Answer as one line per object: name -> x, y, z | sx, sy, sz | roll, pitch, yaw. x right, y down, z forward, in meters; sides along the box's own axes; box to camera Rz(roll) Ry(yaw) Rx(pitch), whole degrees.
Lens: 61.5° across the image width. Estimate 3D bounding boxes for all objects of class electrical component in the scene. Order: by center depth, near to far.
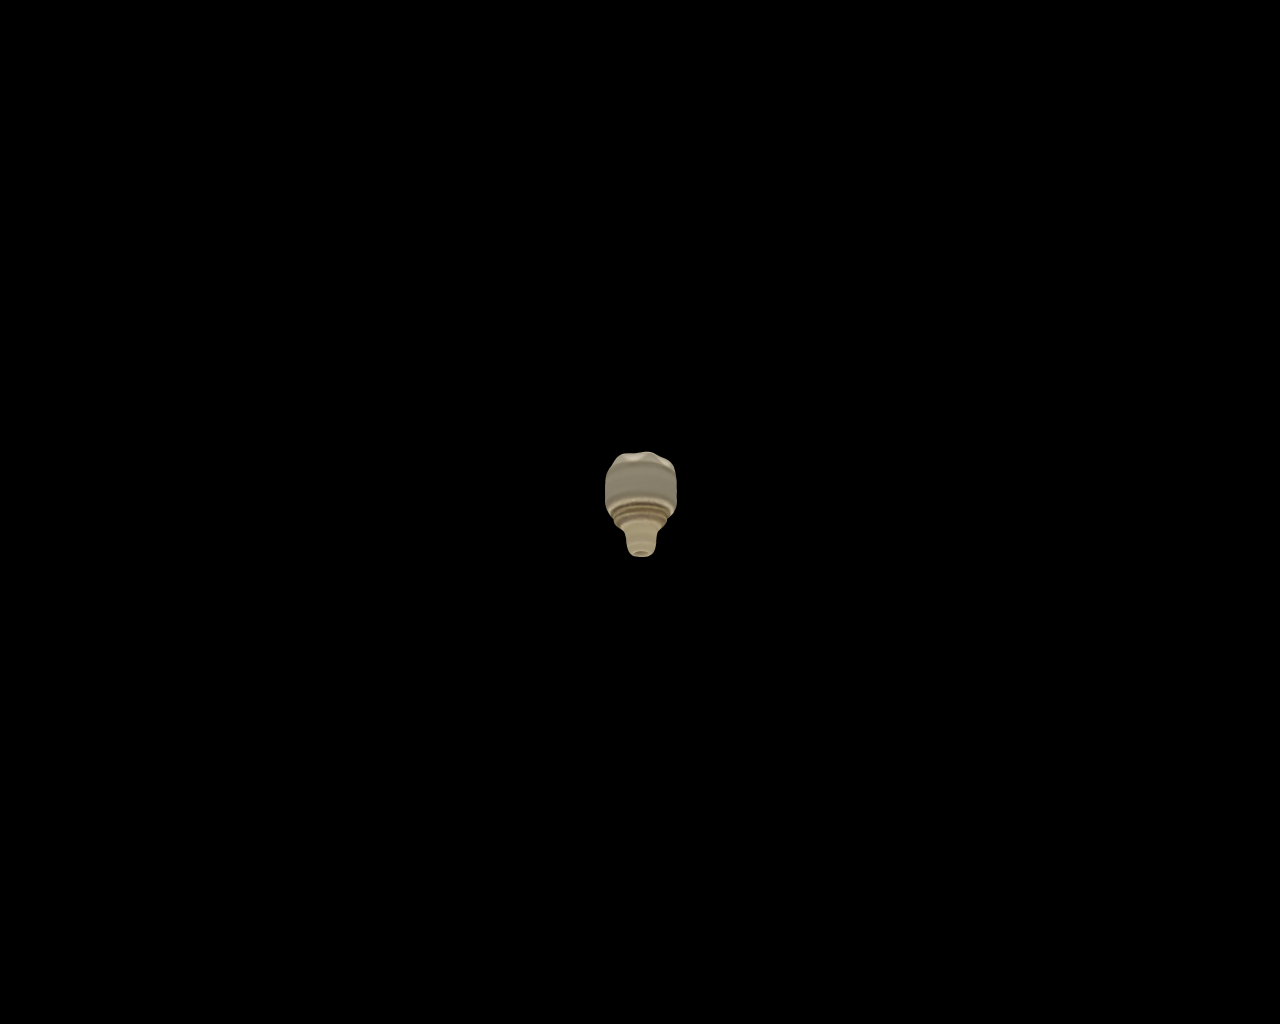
electrical component -> 0.001, -0.003, 0.650 | 0.043, 0.062, 0.043 | 0, -22, 0
